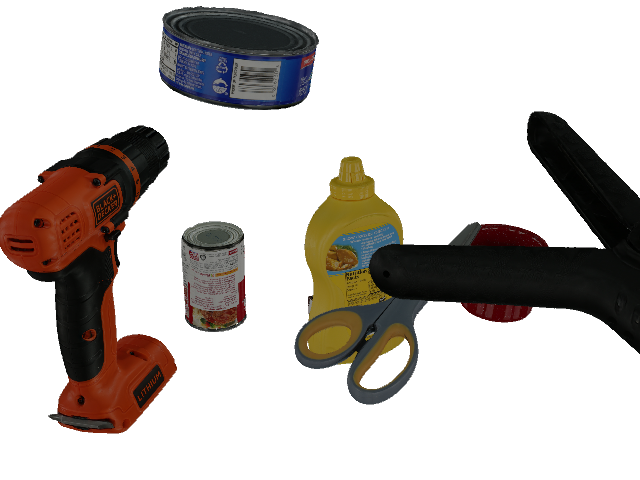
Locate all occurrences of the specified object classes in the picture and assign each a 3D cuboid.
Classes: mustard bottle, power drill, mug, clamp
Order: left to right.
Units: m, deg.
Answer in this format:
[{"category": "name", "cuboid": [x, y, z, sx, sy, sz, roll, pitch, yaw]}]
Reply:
[{"category": "power drill", "cuboid": [-0.150, 0.026, 0.756, 0.057, 0.188, 0.184, 3, 25, 21]}, {"category": "mustard bottle", "cuboid": [0.032, 0.016, 0.994, 0.096, 0.192, 0.058, -13, 24, -25]}, {"category": "mug", "cuboid": [0.210, 0.039, 1.176, 0.117, 0.081, 0.093, 7, 25, 4]}, {"category": "clamp", "cuboid": [0.138, 0.016, 0.489, 0.210, 0.036, 0.164, 32, 49, 32]}]

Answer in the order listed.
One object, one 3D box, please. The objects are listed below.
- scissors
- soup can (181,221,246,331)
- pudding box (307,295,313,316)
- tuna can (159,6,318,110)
[{"category": "scissors", "cuboid": [0.049, 0.041, 0.780, 0.096, 0.016, 0.201, 9, 41, 17]}, {"category": "soup can", "cuboid": [-0.116, 0.038, 1.159, 0.068, 0.102, 0.068, 0, 25, 0]}, {"category": "pudding box", "cuboid": [0.053, 0.093, 1.392, 0.113, 0.039, 0.090, -14, 25, -26]}, {"category": "tuna can", "cuboid": [-0.045, -0.101, 0.588, 0.086, 0.034, 0.086, 8, 25, -4]}]
